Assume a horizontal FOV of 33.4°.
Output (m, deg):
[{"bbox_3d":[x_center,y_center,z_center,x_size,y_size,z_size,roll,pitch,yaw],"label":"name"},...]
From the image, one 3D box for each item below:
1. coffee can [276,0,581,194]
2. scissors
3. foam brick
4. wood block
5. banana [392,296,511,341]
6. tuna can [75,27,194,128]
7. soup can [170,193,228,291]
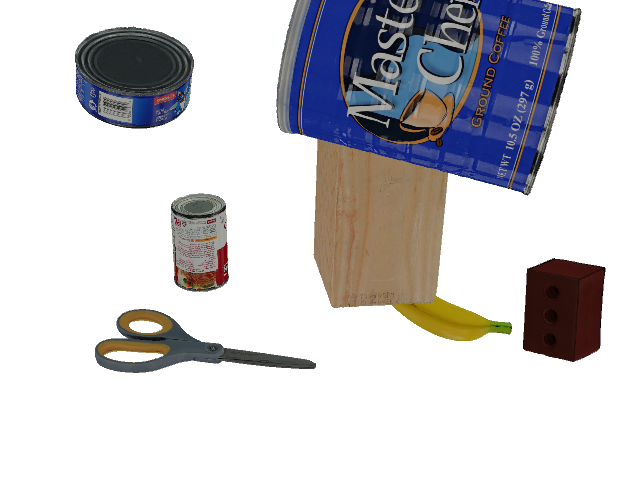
[{"bbox_3d":[0.058,-0.091,0.578,0.140,0.103,0.102,15,2,7],"label":"coffee can"},{"bbox_3d":[-0.110,0.095,1.009,0.201,0.016,0.096,-1,32,-10],"label":"scissors"},{"bbox_3d":[0.215,0.061,0.942,0.053,0.078,0.051,11,19,38],"label":"foam brick"},{"bbox_3d":[0.048,-0.059,0.847,0.090,0.206,0.091,-2,28,-9],"label":"wood block"},{"bbox_3d":[0.110,0.065,1.129,0.069,0.037,0.198,4,19,-38],"label":"banana"},{"bbox_3d":[-0.137,-0.120,0.787,0.086,0.034,0.086,6,42,-6],"label":"tuna can"},{"bbox_3d":[-0.147,0.002,1.301,0.068,0.102,0.068,0,26,0],"label":"soup can"}]
